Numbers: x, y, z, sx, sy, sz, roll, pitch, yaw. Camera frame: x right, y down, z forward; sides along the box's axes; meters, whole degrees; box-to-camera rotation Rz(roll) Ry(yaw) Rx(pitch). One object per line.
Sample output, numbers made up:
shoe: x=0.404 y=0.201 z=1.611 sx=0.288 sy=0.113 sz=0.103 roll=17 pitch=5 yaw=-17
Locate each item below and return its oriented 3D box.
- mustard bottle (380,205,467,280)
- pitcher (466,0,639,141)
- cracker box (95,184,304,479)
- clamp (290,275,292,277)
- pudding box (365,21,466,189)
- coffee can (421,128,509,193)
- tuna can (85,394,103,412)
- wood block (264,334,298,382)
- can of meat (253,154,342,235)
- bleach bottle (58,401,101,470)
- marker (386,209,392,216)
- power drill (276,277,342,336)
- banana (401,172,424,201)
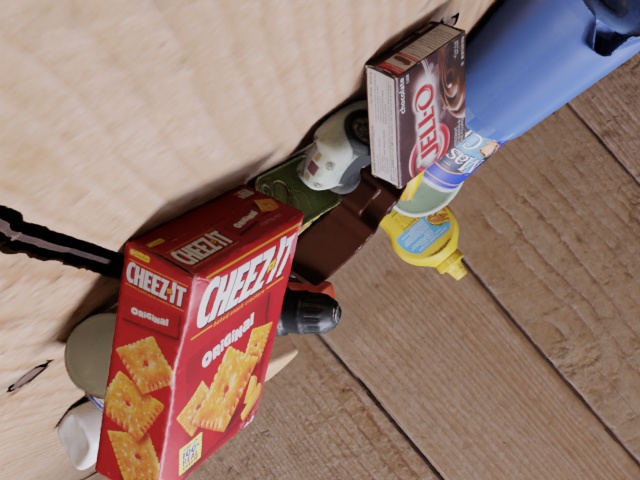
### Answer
mustard bottle: x=0.135 y=-0.023 z=1.476 sx=0.096 sy=0.191 sz=0.058 roll=-40 pitch=175 yaw=-2
pitcher: x=0.228 y=-0.204 z=1.049 sx=0.149 sy=0.145 sz=0.243 roll=-24 pitch=170 yaw=-31
cracker box: x=-0.096 y=0.081 z=0.866 sx=0.164 sy=0.072 sz=0.214 roll=-34 pitch=143 yaw=-56
clamp: x=0.013 y=-0.013 z=1.362 sx=0.171 sy=0.039 sz=0.120 roll=-62 pitch=167 yaw=10
pudding box: x=0.081 y=-0.112 z=0.887 sx=0.089 sy=0.039 sz=0.113 roll=-38 pitch=138 yaw=-32
coffee can: x=0.169 y=-0.138 z=1.242 sx=0.140 sy=0.103 sz=0.102 roll=-44 pitch=174 yaw=33
tuna can: x=-0.192 y=0.135 z=1.044 sx=0.034 sy=0.086 sz=0.086 roll=-44 pitch=174 yaw=21
wood block: x=-0.142 y=0.154 z=1.323 sx=0.205 sy=0.091 sz=0.090 roll=-20 pitch=162 yaw=-42
can of meat: x=-0.042 y=-0.023 z=0.961 sx=0.084 sy=0.057 sz=0.101 roll=-41 pitch=175 yaw=37
bleach bottle: x=-0.210 y=0.207 z=1.388 sx=0.250 sy=0.068 sz=0.103 roll=-24 pitch=164 yaw=-36
marker: x=0.074 y=-0.077 z=1.155 sx=0.020 sy=0.020 sz=0.121 roll=133 pitch=-28 yaw=-53
power drill: x=-0.046 y=0.068 z=1.111 sx=0.185 sy=0.057 sz=0.187 roll=4 pitch=179 yaw=19
banana: x=0.107 y=-0.117 z=1.161 sx=0.198 sy=0.037 sz=0.069 roll=98 pitch=11 yaw=-63
